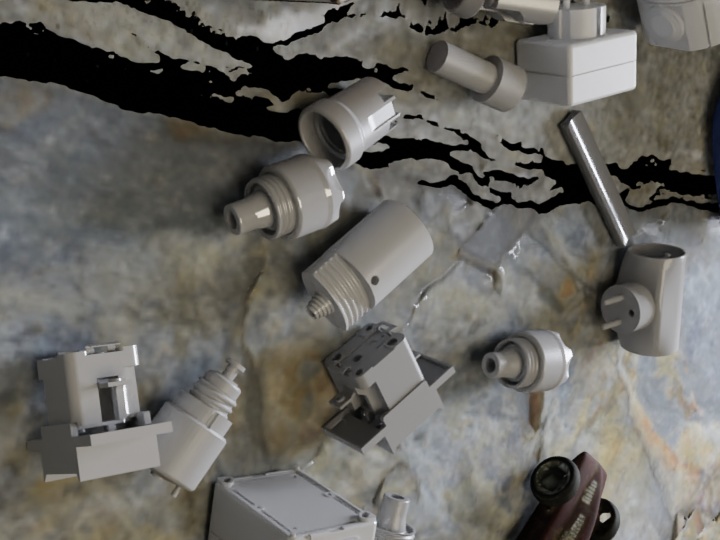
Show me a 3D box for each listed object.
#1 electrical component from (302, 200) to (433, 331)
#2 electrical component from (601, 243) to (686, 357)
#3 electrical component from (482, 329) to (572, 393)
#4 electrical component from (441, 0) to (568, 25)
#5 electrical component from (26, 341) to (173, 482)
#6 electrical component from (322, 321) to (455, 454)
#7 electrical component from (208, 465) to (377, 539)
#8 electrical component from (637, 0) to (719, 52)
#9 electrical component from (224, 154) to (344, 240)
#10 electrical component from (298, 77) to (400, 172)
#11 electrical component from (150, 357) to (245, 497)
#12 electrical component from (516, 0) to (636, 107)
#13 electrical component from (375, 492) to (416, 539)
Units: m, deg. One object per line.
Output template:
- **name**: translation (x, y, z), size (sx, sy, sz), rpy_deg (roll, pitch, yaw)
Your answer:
- **electrical component**: translation (0.000, 0.000, 0.629), size (0.081, 0.043, 0.043), rpy_deg (-42, 125, -22)
- **electrical component**: translation (0.207, 0.025, 0.803), size (0.079, 0.044, 0.077), rpy_deg (-13, 111, -36)
- **electrical component**: translation (0.112, 0.063, 0.739), size (0.062, 0.043, 0.043), rpy_deg (-2, 104, -37)
- **electrical component**: translation (0.082, -0.173, 0.627), size (0.057, 0.078, 0.058), rpy_deg (3, 102, -20)
- **electrical component**: translation (-0.131, 0.069, 0.529), size (0.042, 0.081, 0.063), rpy_deg (-3, 83, -39)
- **electrical component**: translation (0.013, 0.071, 0.663), size (0.081, 0.042, 0.063), rpy_deg (-39, 122, -24)
- **electrical component**: translation (-0.037, 0.160, 0.612), size (0.062, 0.096, 0.061), rpy_deg (-1, 104, -39)
- **electrical component**: translation (0.226, -0.190, 0.732), size (0.080, 0.080, 0.051), rpy_deg (-43, 131, -21)
- **electrical component**: translation (-0.043, -0.036, 0.584), size (0.062, 0.043, 0.043), rpy_deg (-23, 117, -31)
- **electrical component**: translation (-0.005, -0.083, 0.604), size (0.046, 0.040, 0.040), rpy_deg (-38, 124, -32)
- **electrical component**: translation (-0.089, 0.083, 0.584), size (0.040, 0.040, 0.078), rpy_deg (44, 75, -38)
- **electrical component**: translation (0.140, -0.151, 0.694), size (0.066, 0.047, 0.076), rpy_deg (-19, 115, -34)
- **electrical component**: translation (0.017, 0.176, 0.696), size (0.043, 0.043, 0.062), rpy_deg (11, 95, -40)
